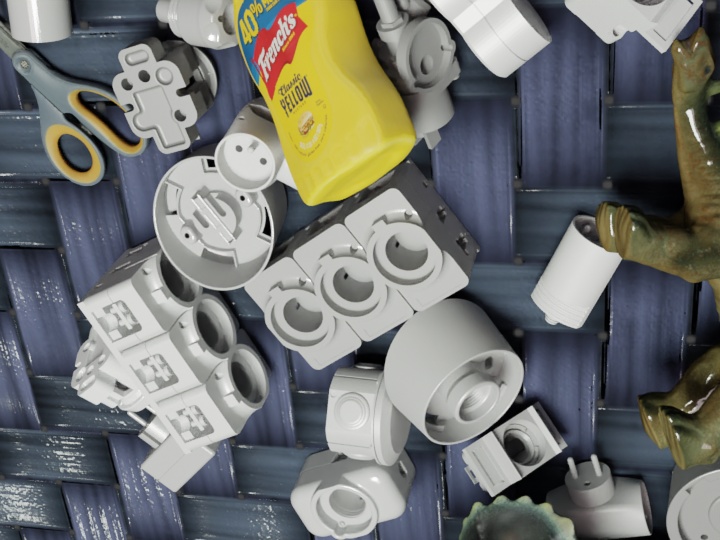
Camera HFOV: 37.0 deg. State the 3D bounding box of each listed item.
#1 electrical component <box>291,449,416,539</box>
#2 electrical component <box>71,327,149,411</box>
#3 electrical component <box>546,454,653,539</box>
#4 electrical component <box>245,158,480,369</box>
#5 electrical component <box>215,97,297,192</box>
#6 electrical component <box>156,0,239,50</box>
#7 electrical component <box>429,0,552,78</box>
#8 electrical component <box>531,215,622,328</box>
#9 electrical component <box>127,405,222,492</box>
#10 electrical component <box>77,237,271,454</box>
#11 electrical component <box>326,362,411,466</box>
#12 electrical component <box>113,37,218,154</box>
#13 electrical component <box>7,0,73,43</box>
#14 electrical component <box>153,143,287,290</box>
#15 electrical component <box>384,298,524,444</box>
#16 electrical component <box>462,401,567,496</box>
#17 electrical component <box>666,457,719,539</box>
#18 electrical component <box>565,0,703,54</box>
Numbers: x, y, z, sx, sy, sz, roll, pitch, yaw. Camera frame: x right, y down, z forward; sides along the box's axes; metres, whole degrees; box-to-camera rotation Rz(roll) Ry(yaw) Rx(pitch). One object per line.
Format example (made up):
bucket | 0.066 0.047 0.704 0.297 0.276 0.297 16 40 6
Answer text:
electrical component | -0.007 0.185 0.906 0.095 0.059 0.053 -20 111 24
electrical component | -0.199 0.082 0.895 0.058 0.078 0.057 -36 126 28
electrical component | 0.187 0.180 0.862 0.077 0.043 0.079 -12 114 20
electrical component | 0.000 0.000 0.800 0.150 0.061 0.089 -32 107 27
electrical component | -0.054 -0.082 0.760 0.079 0.077 0.043 27 122 -1
electrical component | -0.113 -0.177 0.744 0.062 0.043 0.043 15 123 29
electrical component | 0.076 -0.196 0.677 0.074 0.052 0.138 -37 104 25
electrical component | 0.155 0.006 0.773 0.043 0.043 0.081 24 122 1
electrical component | -0.165 0.139 0.929 0.077 0.047 0.066 39 121 -10
electrical component | -0.139 0.054 0.851 0.062 0.089 0.150 -22 111 25
electrical component | 0.009 0.112 0.851 0.051 0.080 0.080 4 119 19
electrical component | -0.135 -0.130 0.766 0.058 0.057 0.078 -12 114 21
electrical component | -0.228 -0.206 0.757 0.043 0.043 0.081 8 120 11
electrical component | -0.104 -0.042 0.803 0.099 0.064 0.099 6 120 11
electrical component | 0.071 0.079 0.807 0.099 0.064 0.099 -20 134 -22
electrical component | 0.116 0.143 0.843 0.042 0.081 0.063 58 149 12
electrical component | 0.290 0.175 0.822 0.108 0.060 0.108 6 120 11
electrical component | 0.162 -0.172 0.658 0.081 0.064 0.042 40 80 -9
